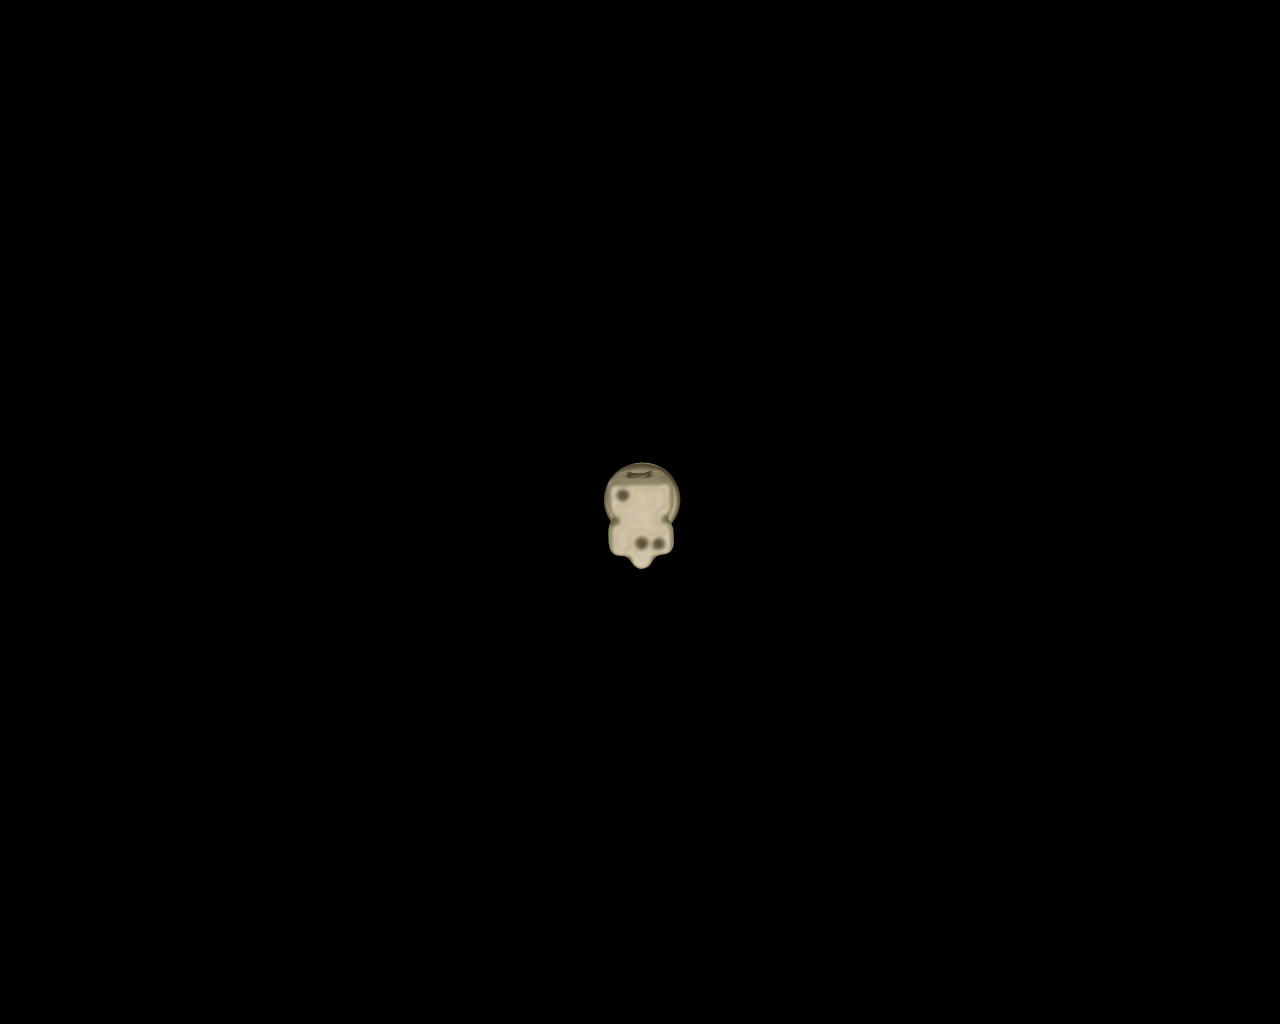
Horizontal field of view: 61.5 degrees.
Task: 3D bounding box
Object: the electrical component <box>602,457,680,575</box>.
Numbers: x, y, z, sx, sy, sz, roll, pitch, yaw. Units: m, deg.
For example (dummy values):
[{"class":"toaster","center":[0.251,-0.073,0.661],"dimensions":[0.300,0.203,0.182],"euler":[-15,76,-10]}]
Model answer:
[{"class":"electrical component","center":[0.001,-0.003,0.650],"dimensions":[0.048,0.066,0.055],"euler":[0,16,0]}]
